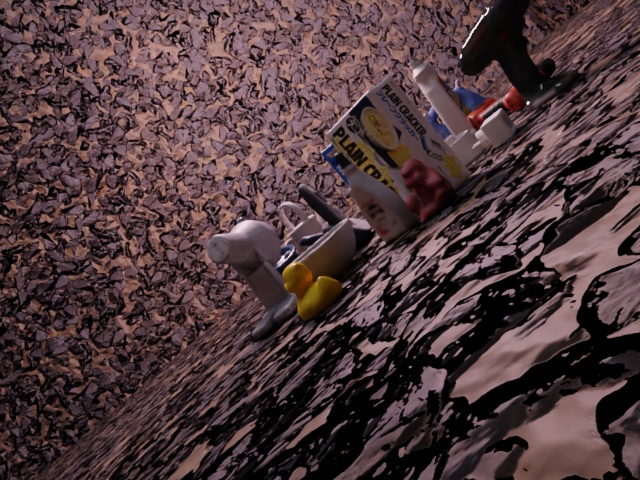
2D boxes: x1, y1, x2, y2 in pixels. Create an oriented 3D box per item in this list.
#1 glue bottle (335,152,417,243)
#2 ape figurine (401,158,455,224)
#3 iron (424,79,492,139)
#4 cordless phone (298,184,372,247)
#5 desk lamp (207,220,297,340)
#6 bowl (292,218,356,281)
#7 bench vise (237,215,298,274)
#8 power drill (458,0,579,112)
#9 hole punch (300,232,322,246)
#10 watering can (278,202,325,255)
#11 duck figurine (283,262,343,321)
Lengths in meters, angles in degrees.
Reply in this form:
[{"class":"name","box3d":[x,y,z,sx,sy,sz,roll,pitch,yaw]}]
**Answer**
[{"class":"glue bottle","box3d":[0.083,-0.078,0.962,0.037,0.173,0.078,-43,4,-40]},{"class":"ape figurine","box3d":[0.159,-0.084,0.880,0.076,0.092,0.077,-42,3,-23]},{"class":"iron","box3d":[0.369,-0.347,1.642,0.259,0.141,0.118,-42,3,-21]},{"class":"cordless phone","box3d":[0.029,-0.061,1.271,0.094,0.185,0.147,-40,3,8]},{"class":"desk lamp","box3d":[-0.130,0.063,1.173,0.118,0.213,0.203,-40,3,16]},{"class":"bowl","box3d":[0.013,0.038,1.093,0.167,0.075,0.167,-40,3,3]},{"class":"bench vise","box3d":[-0.132,0.051,1.328,0.122,0.220,0.207,-43,4,-34]},{"class":"power drill","box3d":[0.369,-0.352,1.051,0.076,0.208,0.229,-43,4,-35]},{"class":"hole punch","box3d":[0.013,0.005,1.421,0.101,0.091,0.108,-41,3,-14]},{"class":"watering can","box3d":[-0.040,-0.030,1.606,0.100,0.194,0.173,-38,4,35]},{"class":"duck figurine","box3d":[-0.020,0.072,0.899,0.078,0.086,0.104,-43,4,-33]}]
